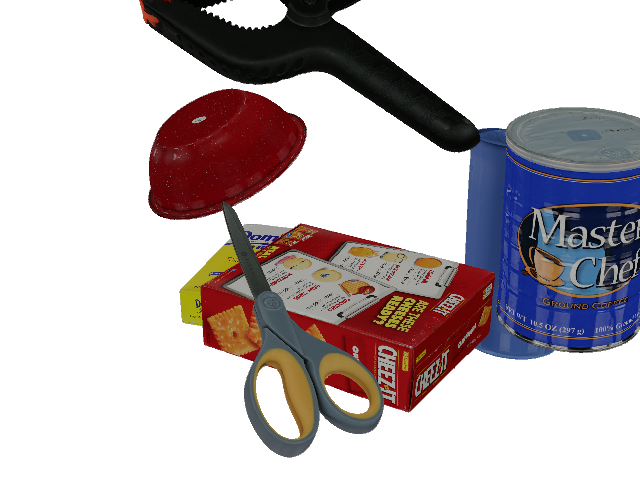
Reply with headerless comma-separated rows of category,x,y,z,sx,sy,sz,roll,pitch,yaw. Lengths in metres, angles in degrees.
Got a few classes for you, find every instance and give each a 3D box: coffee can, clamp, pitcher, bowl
coffee can,0.176,-0.009,0.736,0.103,0.140,0.103,-1,27,0
clamp,-0.001,-0.124,0.626,0.210,0.164,0.036,-2,-24,-2
pitcher,0.217,0.004,1.155,0.148,0.243,0.145,-8,19,-37
bowl,-0.097,-0.090,0.968,0.162,0.055,0.162,-20,32,13

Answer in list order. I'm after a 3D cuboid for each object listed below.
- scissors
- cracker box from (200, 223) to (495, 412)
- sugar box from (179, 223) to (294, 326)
scissors,-0.014,0.052,0.689,0.096,0.202,0.016,8,-46,-16
cracker box,0.025,0.063,0.959,0.214,0.072,0.163,15,29,29
sugar box,-0.071,0.036,1.137,0.093,0.048,0.176,7,28,16
